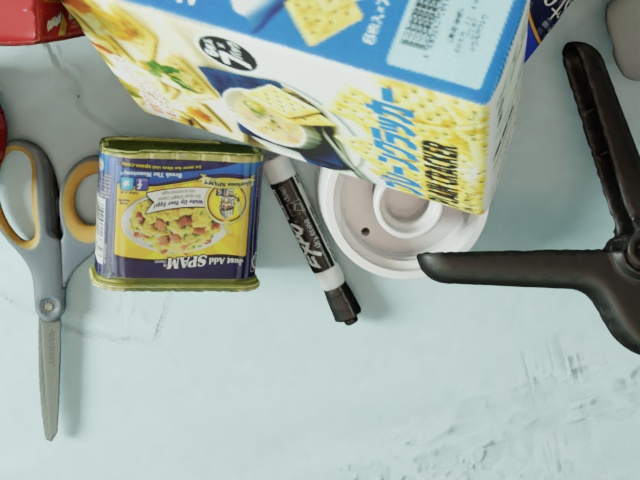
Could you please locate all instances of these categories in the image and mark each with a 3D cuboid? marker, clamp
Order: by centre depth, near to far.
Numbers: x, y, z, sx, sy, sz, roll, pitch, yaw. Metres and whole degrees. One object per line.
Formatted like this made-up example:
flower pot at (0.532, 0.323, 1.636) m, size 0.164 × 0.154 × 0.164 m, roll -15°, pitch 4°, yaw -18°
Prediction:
clamp at (0.182, -0.005, 0.618) m, size 0.210 × 0.036 × 0.164 m, roll 29°, pitch 85°, yaw -4°
marker at (-0.004, 0.001, 0.675) m, size 0.020 × 0.020 × 0.121 m, roll -24°, pitch 105°, yaw 6°

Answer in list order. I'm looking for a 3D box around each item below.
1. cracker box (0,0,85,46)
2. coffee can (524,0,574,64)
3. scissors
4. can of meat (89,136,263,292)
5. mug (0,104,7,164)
cracker box at (-0.236, -0.139, 0.557) m, size 0.213 × 0.164 × 0.072 m, roll 0°, pitch 103°, yaw -1°
coffee can at (0.106, -0.171, 0.584) m, size 0.102 × 0.103 × 0.140 m, roll 35°, pitch 102°, yaw -10°
scissors at (-0.155, 0.030, 0.683) m, size 0.096 × 0.016 × 0.202 m, roll -11°, pitch 106°, yaw 2°
can of meat at (-0.085, -0.016, 0.642) m, size 0.102 × 0.057 × 0.084 m, roll 1°, pitch 104°, yaw -16°
mug at (-0.243, -0.054, 0.617) m, size 0.117 × 0.081 × 0.093 m, roll -38°, pitch 91°, yaw 15°
